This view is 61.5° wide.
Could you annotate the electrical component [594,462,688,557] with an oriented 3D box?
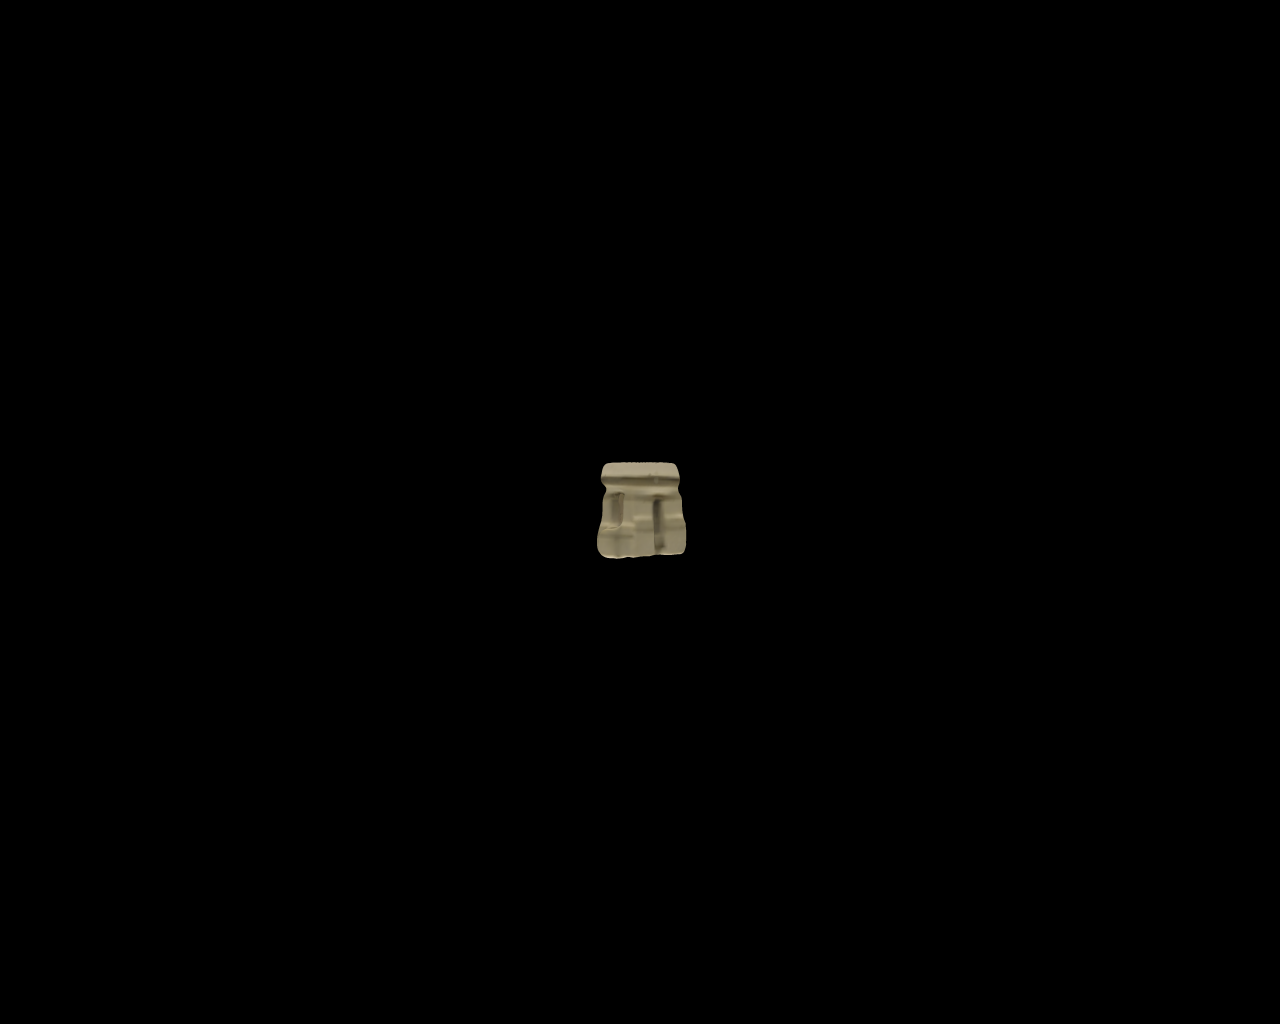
[{"bbox_3d":[0.001,-0.003,0.650,0.066,0.055,0.048,-2,3,-40],"label":"electrical component"}]
